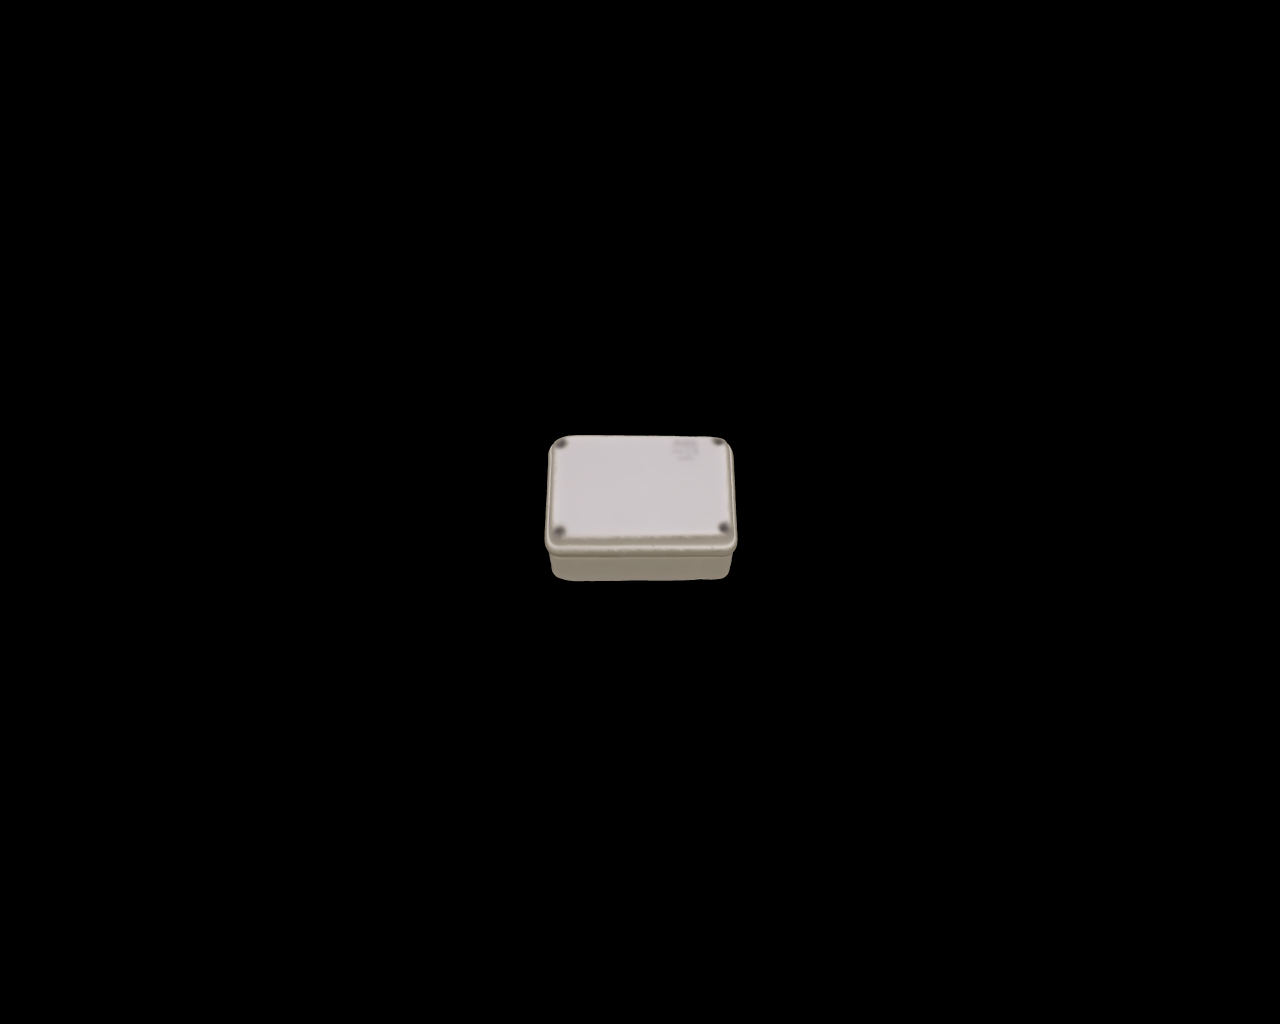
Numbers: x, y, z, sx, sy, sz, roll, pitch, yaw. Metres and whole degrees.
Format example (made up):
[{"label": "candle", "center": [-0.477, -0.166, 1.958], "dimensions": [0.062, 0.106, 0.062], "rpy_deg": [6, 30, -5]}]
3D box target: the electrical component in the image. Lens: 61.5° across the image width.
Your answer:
[{"label": "electrical component", "center": [0.001, -0.003, 0.650], "dimensions": [0.113, 0.078, 0.057], "rpy_deg": [0, -28, 0]}]
